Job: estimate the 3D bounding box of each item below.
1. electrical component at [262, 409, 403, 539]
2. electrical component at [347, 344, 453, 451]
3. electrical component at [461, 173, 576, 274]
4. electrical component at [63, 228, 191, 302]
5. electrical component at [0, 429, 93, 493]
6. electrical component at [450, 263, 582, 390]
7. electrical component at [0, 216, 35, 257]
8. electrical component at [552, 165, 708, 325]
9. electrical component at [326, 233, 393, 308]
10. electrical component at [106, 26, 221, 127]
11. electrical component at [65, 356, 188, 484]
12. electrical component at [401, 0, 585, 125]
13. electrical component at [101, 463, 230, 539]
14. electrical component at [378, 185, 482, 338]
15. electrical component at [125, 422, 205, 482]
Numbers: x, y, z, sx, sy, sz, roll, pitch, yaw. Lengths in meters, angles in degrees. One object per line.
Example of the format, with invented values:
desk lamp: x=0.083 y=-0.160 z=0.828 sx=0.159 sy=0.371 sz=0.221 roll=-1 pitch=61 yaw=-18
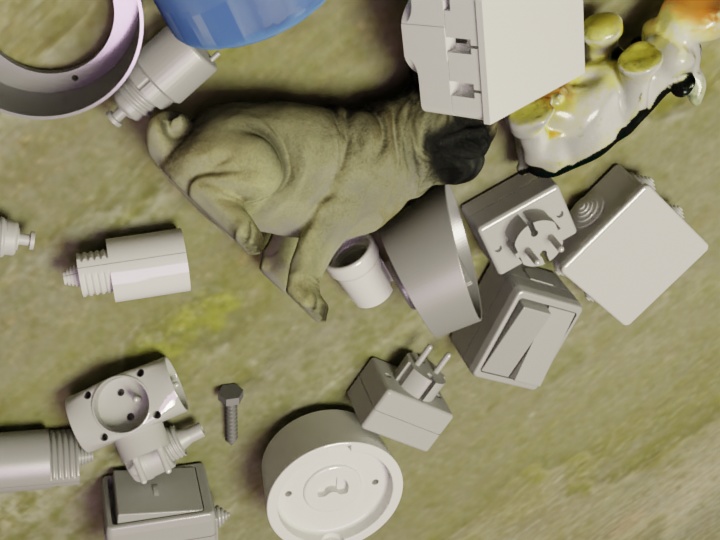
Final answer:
electrical component: x=-0.026 y=0.160 z=0.849 sx=0.108 sy=0.060 sz=0.108 roll=-8 pitch=122 yaw=-13
electrical component: x=0.041 y=0.091 z=0.837 sx=0.066 sy=0.047 sz=0.076 roll=25 pitch=110 yaw=-28
electrical component: x=0.121 y=-0.028 z=0.773 sx=0.066 sy=0.076 sz=0.047 roll=-29 pitch=124 yaw=1
electrical component: x=-0.157 y=-0.001 z=0.721 sx=0.081 sy=0.043 sz=0.043 roll=-9 pitch=122 yaw=-12
electrical component: x=-0.235 y=0.137 z=0.779 sx=0.081 sy=0.043 sz=0.043 roll=-2 pitch=120 yaw=-17
electrical component: x=0.118 y=0.049 z=0.828 sx=0.062 sy=0.061 sz=0.096 roll=15 pitch=114 yaw=-25
electrical component: x=-0.247 y=-0.023 z=0.681 sx=0.078 sy=0.040 sz=0.040 roll=7 pitch=117 yaw=-21
electrical component: x=0.200 y=-0.020 z=0.820 sx=0.100 sy=0.048 sz=0.099 roll=36 pitch=104 yaw=-32
electrical component: x=0.000 y=0.000 z=0.775 sx=0.040 sy=0.040 sz=0.046 roll=-31 pitch=129 yaw=2
electrical component: x=-0.124 y=-0.118 z=0.663 sx=0.078 sy=0.040 sz=0.040 roll=-40 pitch=123 yaw=8
electrical component: x=-0.161 y=0.113 z=0.774 sx=0.077 sy=0.044 sz=0.079 roll=-23 pitch=85 yaw=-3
electrical component: x=0.076 y=-0.194 z=0.633 sx=0.105 sy=0.060 sz=0.186 roll=-32 pitch=125 yaw=-40
electrical component: x=-0.148 y=0.188 z=0.827 sx=0.096 sy=0.061 sz=0.061 roll=-6 pitch=121 yaw=-14
electrical component: x=0.056 y=-0.005 z=0.757 sx=0.064 sy=0.099 sz=0.099 roll=-28 pitch=124 yaw=7
electrical component: x=-0.147 y=0.133 z=0.811 sx=0.061 sy=0.035 sz=0.035 roll=-25 pitch=124 yaw=-4
